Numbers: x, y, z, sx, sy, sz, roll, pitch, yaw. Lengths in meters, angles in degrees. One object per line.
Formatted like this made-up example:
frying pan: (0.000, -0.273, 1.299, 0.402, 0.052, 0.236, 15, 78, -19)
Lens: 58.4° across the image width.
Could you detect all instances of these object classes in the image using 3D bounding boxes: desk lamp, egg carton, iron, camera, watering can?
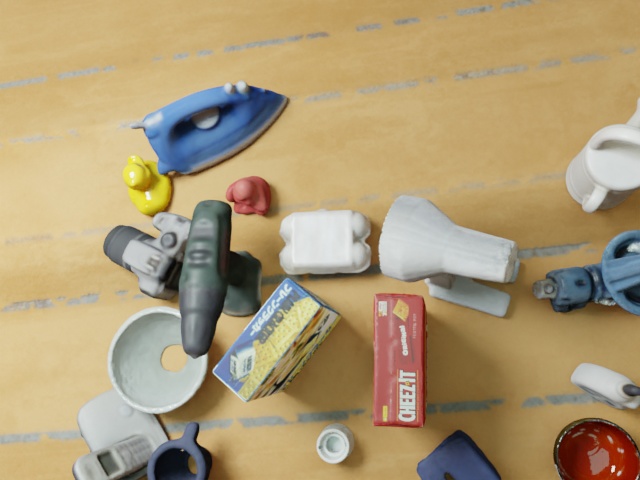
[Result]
desk lamp: (0.192, 0.025, 0.821, 0.203, 0.214, 0.118, 16, 82, 12)
egg carton: (0.009, 0.003, 0.929, 0.150, 0.069, 0.107, -3, 79, 8)
iron: (-0.186, -0.213, 0.965, 0.258, 0.141, 0.118, -25, 76, 4)
camera: (-0.287, 0.011, 0.958, 0.136, 0.101, 0.143, 25, 84, 13)
watering can: (0.430, -0.122, 0.823, 0.100, 0.194, 0.173, 8, 80, 11)

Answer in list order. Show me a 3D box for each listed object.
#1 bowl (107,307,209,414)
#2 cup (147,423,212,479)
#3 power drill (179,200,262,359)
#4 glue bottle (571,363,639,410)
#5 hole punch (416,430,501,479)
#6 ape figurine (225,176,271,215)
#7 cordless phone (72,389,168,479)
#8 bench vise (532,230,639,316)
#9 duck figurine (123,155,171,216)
bowl: (-0.250, 0.194, 0.930, 0.167, 0.075, 0.167, -2, 79, 9)
cup: (-0.201, 0.336, 0.884, 0.091, 0.095, 0.118, 15, 82, 12)
power drill: (-0.151, 0.063, 0.871, 0.075, 0.208, 0.230, -3, 78, 9)
glue bottle: (0.399, 0.201, 0.775, 0.078, 0.173, 0.037, 33, 86, 14)
hole punch: (0.201, 0.345, 0.820, 0.101, 0.091, 0.108, -40, 76, 0)
ape figurine: (-0.120, -0.076, 0.953, 0.077, 0.092, 0.076, 43, 88, 14)
cordless phone: (-0.320, 0.301, 0.863, 0.094, 0.185, 0.147, -41, 76, 0)
bench vise: (0.410, 0.059, 0.777, 0.207, 0.220, 0.121, -28, 76, 3)
duck figurine: (-0.307, -0.098, 0.990, 0.077, 0.086, 0.104, -15, 77, 6)
